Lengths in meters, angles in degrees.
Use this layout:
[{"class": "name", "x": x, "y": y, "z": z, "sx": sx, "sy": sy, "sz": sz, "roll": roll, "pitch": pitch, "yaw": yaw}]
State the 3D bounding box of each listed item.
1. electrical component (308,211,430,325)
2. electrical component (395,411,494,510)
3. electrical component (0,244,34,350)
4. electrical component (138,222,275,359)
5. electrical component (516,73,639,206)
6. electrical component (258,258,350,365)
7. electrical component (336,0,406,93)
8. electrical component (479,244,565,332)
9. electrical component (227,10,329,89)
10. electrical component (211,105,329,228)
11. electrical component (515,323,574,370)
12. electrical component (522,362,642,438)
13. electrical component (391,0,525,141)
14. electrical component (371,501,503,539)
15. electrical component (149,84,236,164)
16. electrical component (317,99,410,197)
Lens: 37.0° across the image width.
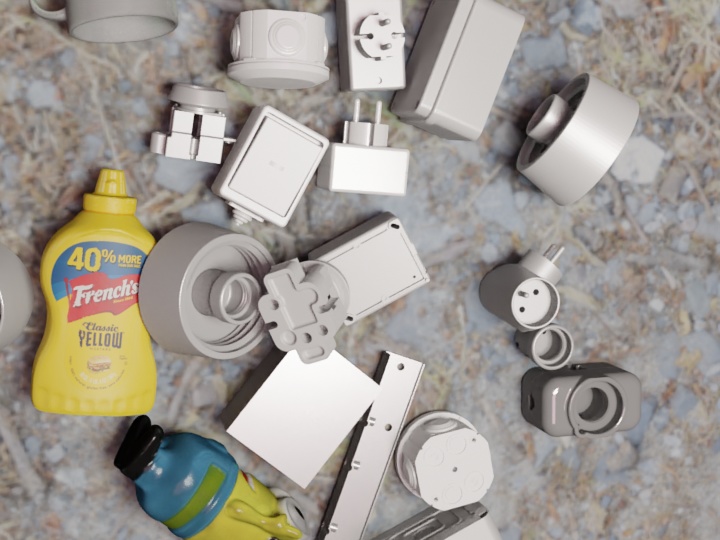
[{"class": "electrical component", "x": 0.000, "y": 0.000, "z": 0.899, "sx": 0.096, "sy": 0.061, "sz": 0.061, "roll": -28, "pitch": 102, "yaw": -2}, {"class": "electrical component", "x": 0.075, "y": 0.167, "z": 0.939, "sx": 0.080, "sy": 0.051, "sz": 0.080, "roll": -2, "pitch": 97, "yaw": -14}, {"class": "electrical component", "x": -0.310, "y": 0.025, "z": 0.828, "sx": 0.099, "sy": 0.064, "sz": 0.099, "roll": 0, "pitch": 99, "yaw": -1}, {"class": "electrical component", "x": -0.112, "y": 0.019, "z": 0.845, "sx": 0.108, "sy": 0.060, "sz": 0.108, "roll": -10, "pitch": 104, "yaw": -44}, {"class": "electrical component", "x": 0.176, "y": -0.115, "z": 0.906, "sx": 0.060, "sy": 0.108, "sz": 0.108, "roll": 33, "pitch": 88, "yaw": -10}, {"class": "electrical component", "x": -0.040, "y": 0.026, "z": 0.841, "sx": 0.058, "sy": 0.057, "sz": 0.078, "roll": -18, "pitch": 105, "yaw": 22}, {"class": "electrical component", "x": 0.013, "y": -0.187, "z": 0.868, "sx": 0.047, "sy": 0.076, "sz": 0.083, "roll": -5, "pitch": 98, "yaw": -14}, {"class": "electrical component", "x": 0.148, "y": 0.010, "z": 0.926, "sx": 0.044, "sy": 0.077, "sz": 0.079, "roll": 40, "pitch": 86, "yaw": -15}, {"class": "electrical component", "x": -0.064, "y": -0.172, "z": 0.849, "sx": 0.080, "sy": 0.080, "sz": 0.051, "roll": 1, "pitch": 91, "yaw": -15}, {"class": "electrical component", "x": -0.075, "y": -0.078, "z": 0.866, "sx": 0.062, "sy": 0.061, "sz": 0.096, "roll": 28, "pitch": 89, "yaw": -16}, {"class": "electrical component", "x": 0.162, "y": 0.064, "z": 0.952, "sx": 0.040, "sy": 0.046, "sz": 0.040, "roll": -2, "pitch": 97, "yaw": -14}, {"class": "electrical component", "x": 0.200, "y": 0.116, "z": 0.961, "sx": 0.095, "sy": 0.059, "sz": 0.053, "roll": -3, "pitch": 97, "yaw": -14}, {"class": "electrical component", "x": 0.078, "y": -0.168, "z": 0.887, "sx": 0.057, "sy": 0.078, "sz": 0.113, "roll": 21, "pitch": 91, "yaw": -19}, {"class": "electrical component", "x": 0.066, "y": 0.250, "z": 0.933, "sx": 0.113, "sy": 0.078, "sz": 0.057, "roll": -27, "pitch": 100, "yaw": -10}, {"class": "electrical component", "x": -0.131, "y": -0.117, "z": 0.856, "sx": 0.066, "sy": 0.048, "sz": 0.055, "roll": 6, "pitch": 103, "yaw": -15}, {"class": "electrical component", "x": 0.004, "y": -0.102, "z": 0.890, "sx": 0.066, "sy": 0.047, "sz": 0.076, "roll": 3, "pitch": 97, "yaw": -16}]
